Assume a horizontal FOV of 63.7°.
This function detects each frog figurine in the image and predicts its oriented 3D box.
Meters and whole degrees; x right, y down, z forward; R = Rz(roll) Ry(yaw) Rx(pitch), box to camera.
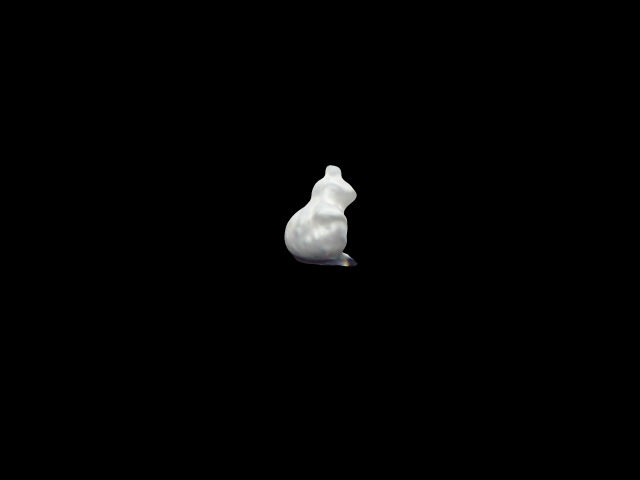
[{"bbox_3d":[0.003,-0.043,0.850,0.123,0.158,0.138,-1,9,-9],"label":"frog figurine"}]
